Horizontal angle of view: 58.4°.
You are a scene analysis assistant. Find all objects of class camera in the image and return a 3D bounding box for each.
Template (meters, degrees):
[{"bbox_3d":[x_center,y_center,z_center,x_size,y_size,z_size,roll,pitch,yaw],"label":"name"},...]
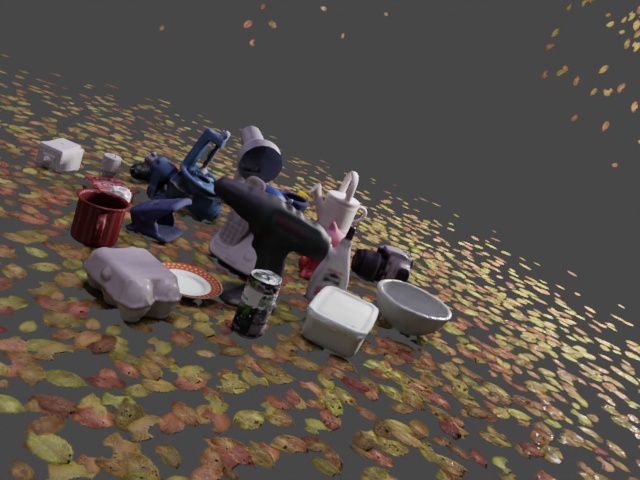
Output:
[{"bbox_3d":[0.151,0.055,1.423,0.137,0.101,0.143,19,17,-11],"label":"camera"}]

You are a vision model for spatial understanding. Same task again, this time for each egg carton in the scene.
[{"bbox_3d":[-0.289,0.064,0.879,0.149,0.069,0.108,33,19,32],"label":"egg carton"}]

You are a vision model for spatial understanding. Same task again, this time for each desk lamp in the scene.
[{"bbox_3d":[-0.198,-0.196,1.566,0.118,0.213,0.202,13,19,-29],"label":"desk lamp"}]

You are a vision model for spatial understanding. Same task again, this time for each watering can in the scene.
[{"bbox_3d":[0.056,-0.109,1.655,0.173,0.194,0.100,10,20,-35],"label":"watering can"}]

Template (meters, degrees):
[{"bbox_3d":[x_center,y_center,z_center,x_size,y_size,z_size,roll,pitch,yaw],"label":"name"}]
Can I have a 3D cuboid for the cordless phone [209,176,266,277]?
[{"bbox_3d":[-0.133,-0.025,1.158,0.147,0.185,0.094,29,18,23],"label":"cordless phone"}]

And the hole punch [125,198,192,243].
[{"bbox_3d":[-0.328,-0.055,1.169,0.101,0.091,0.109,23,16,3],"label":"hole punch"}]

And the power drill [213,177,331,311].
[{"bbox_3d":[-0.106,0.017,1.018,0.230,0.208,0.075,18,17,-13],"label":"power drill"}]

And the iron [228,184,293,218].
[{"bbox_3d":[-0.143,-0.077,1.389,0.119,0.141,0.257,9,21,-37],"label":"iron"}]

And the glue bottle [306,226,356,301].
[{"bbox_3d":[0.034,0.050,1.158,0.078,0.173,0.037,18,17,-13],"label":"glue bottle"}]

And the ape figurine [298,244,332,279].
[{"bbox_3d":[-0.002,0.043,1.277,0.077,0.092,0.076,27,17,18],"label":"ape figurine"}]

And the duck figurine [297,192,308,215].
[{"bbox_3d":[-0.064,-0.096,1.652,0.077,0.086,0.104,23,16,3],"label":"duck figurine"}]

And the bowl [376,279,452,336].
[{"bbox_3d":[0.185,0.153,1.203,0.167,0.075,0.167,20,16,-6],"label":"bowl"}]

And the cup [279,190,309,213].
[{"bbox_3d":[-0.096,-0.076,1.528,0.118,0.095,0.091,6,23,-44],"label":"cup"}]

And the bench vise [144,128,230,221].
[{"bbox_3d":[-0.306,-0.172,1.339,0.208,0.220,0.121,18,17,-14],"label":"bench vise"}]

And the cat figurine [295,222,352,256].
[{"bbox_3d":[0.013,0.005,1.372,0.067,0.118,0.127,5,23,-44],"label":"cat figurine"}]
